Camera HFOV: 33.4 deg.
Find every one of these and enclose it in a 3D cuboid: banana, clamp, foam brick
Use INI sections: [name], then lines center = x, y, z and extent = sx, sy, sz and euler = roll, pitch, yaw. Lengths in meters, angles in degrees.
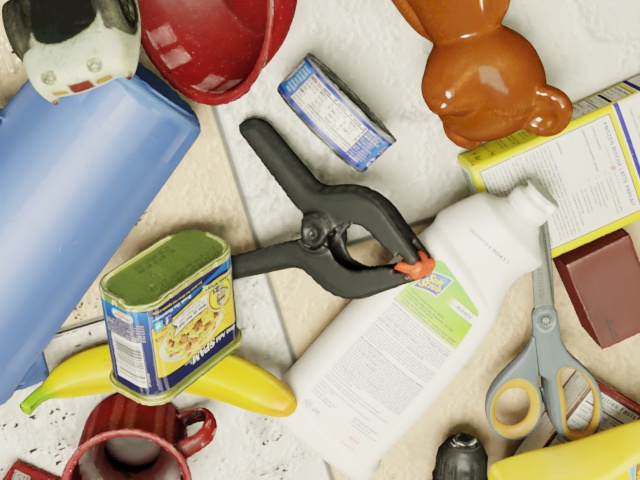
[banana]
center = -0.114, 0.104, 0.784
extent = 0.198, 0.069, 0.037
euler = -1, 137, 3
[clamp]
center = -0.005, 0.001, 0.745
extent = 0.172, 0.039, 0.120
euler = 31, 117, 25
[foam brick]
center = 0.213, 0.032, 0.801
extent = 0.053, 0.051, 0.078
euler = -25, 107, 4

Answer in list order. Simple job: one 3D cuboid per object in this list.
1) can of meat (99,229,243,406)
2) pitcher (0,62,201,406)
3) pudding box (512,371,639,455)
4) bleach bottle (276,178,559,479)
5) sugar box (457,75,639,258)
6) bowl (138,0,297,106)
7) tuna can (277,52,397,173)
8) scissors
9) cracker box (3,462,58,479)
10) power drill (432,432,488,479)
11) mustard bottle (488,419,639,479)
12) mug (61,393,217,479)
[can of meat]
center = -0.103, 0.051, 0.744
extent = 0.058, 0.101, 0.084
euler = 22, 131, 31
[pitcher]
center = -0.200, -0.022, 0.707
extent = 0.145, 0.149, 0.243
euler = 41, 97, 14
[pudding box]
center = 0.213, 0.171, 0.852
extent = 0.090, 0.039, 0.113
euler = 32, 99, -11
[bleach bottle]
center = 0.078, 0.059, 0.765
extent = 0.102, 0.068, 0.251
euler = 39, 111, -10
[sugar box]
center = 0.199, -0.053, 0.777
extent = 0.176, 0.048, 0.093
euler = -24, 110, 0
[bowl]
center = -0.063, -0.171, 0.683
extent = 0.055, 0.162, 0.162
euler = -22, 112, -37
[tuna can]
center = 0.011, -0.086, 0.729
extent = 0.086, 0.086, 0.034
euler = 43, 101, -15
[scissors]
center = 0.149, 0.070, 0.787
extent = 0.096, 0.016, 0.201
euler = -21, 108, 10
[cracker box]
center = -0.183, 0.291, 0.836
extent = 0.213, 0.072, 0.164
euler = 28, 103, -14
[power drill]
center = 0.045, 0.244, 0.824
extent = 0.187, 0.057, 0.184
euler = -7, 113, -20
[mustard bottle]
center = 0.225, 0.176, 0.795
extent = 0.191, 0.058, 0.096
euler = -17, 133, -1
[mug]
center = -0.130, 0.158, 0.794
extent = 0.117, 0.081, 0.093
euler = -30, 108, 5
